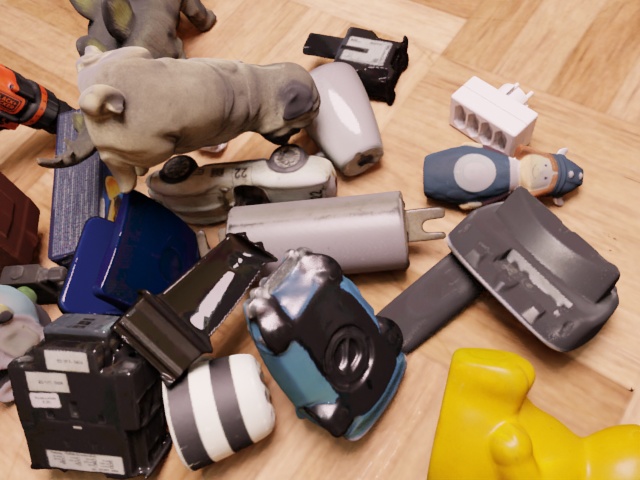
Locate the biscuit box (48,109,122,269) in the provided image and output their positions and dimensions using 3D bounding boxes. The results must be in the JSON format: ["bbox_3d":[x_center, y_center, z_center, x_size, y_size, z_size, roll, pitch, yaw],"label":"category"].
[{"bbox_3d":[-0.257,-0.060,0.608,0.063,0.059,0.203,-14,61,5],"label":"biscuit box"}]

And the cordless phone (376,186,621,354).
[{"bbox_3d":[0.149,0.058,0.475,0.184,0.088,0.147,-40,64,1],"label":"cordless phone"}]

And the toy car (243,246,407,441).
[{"bbox_3d":[-0.010,0.086,0.456,0.103,0.161,0.109,-9,36,53],"label":"toy car"}]

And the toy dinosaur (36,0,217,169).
[{"bbox_3d":[-0.212,-0.239,0.618,0.105,0.198,0.471,-6,60,11],"label":"toy dinosaur"}]

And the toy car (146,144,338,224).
[{"bbox_3d":[-0.082,-0.054,0.565,0.202,0.073,0.056,-5,60,8],"label":"toy car"}]

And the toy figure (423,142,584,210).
[{"bbox_3d":[0.182,-0.062,0.534,0.155,0.064,0.058,1,28,13],"label":"toy figure"}]

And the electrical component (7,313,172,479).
[{"bbox_3d":[-0.193,0.130,0.459,0.115,0.058,0.134,2,107,8],"label":"electrical component"}]

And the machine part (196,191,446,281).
[{"bbox_3d":[-0.001,-0.002,0.523,0.243,0.079,0.079,-6,62,7],"label":"machine part"}]

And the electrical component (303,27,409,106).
[{"bbox_3d":[0.041,-0.211,0.642,0.119,0.047,0.075,12,65,16],"label":"electrical component"}]

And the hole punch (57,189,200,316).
[{"bbox_3d":[-0.165,0.027,0.506,0.092,0.115,0.142,-30,46,43],"label":"hole punch"}]

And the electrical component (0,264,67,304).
[{"bbox_3d":[-0.296,0.045,0.557,0.094,0.063,0.021,-4,62,9],"label":"electrical component"}]

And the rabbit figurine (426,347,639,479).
[{"bbox_3d":[0.167,0.163,0.381,0.173,0.121,0.162,9,69,14],"label":"rabbit figurine"}]

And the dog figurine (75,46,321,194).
[{"bbox_3d":[-0.091,-0.122,0.465,0.191,0.121,0.172,-12,19,-2],"label":"dog figurine"}]

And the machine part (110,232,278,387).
[{"bbox_3d":[-0.100,0.046,0.450,0.084,0.039,0.139,43,68,7],"label":"machine part"}]

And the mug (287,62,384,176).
[{"bbox_3d":[0.014,-0.120,0.584,0.109,0.080,0.107,-29,68,3],"label":"mug"}]

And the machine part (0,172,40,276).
[{"bbox_3d":[-0.410,-0.020,0.534,0.202,0.200,0.087,-11,59,4],"label":"machine part"}]

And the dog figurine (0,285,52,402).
[{"bbox_3d":[-0.395,0.091,0.527,0.219,0.108,0.191,28,74,25],"label":"dog figurine"}]
